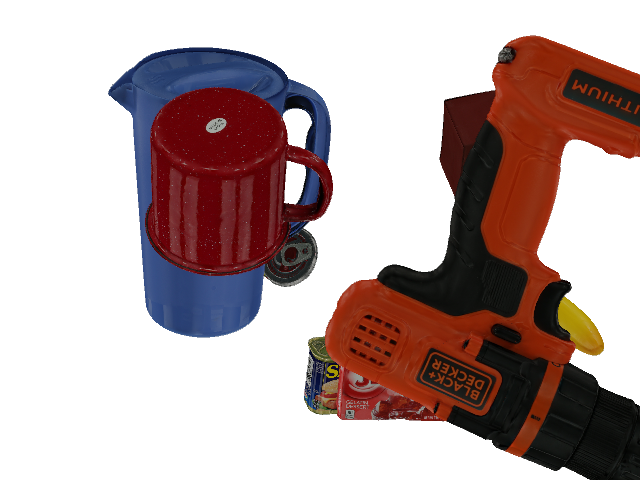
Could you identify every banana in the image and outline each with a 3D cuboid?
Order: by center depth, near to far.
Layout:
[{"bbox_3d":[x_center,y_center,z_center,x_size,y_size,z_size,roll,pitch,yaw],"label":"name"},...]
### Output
[{"bbox_3d":[0.194,0.065,1.069,0.198,0.069,0.037,15,-36,27],"label":"banana"}]

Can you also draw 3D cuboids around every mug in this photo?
[{"bbox_3d":[-0.050,-0.037,0.653,0.117,0.093,0.081,8,-44,1],"label":"mug"}]

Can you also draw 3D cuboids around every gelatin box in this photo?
[{"bbox_3d":[0.059,0.103,0.829,0.089,0.073,0.030,2,27,-4],"label":"gelatin box"}]

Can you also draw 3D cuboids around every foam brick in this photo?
[{"bbox_3d":[0.133,-0.078,0.890,0.053,0.051,0.078,-13,-36,-6],"label":"foam brick"}]

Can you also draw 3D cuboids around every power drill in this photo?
[{"bbox_3d":[0.116,0.012,0.505,0.184,0.188,0.057,24,7,4],"label":"power drill"}]

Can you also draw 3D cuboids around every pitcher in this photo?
[{"bbox_3d":[-0.090,-0.039,0.946,0.149,0.243,0.144,26,36,33],"label":"pitcher"}]

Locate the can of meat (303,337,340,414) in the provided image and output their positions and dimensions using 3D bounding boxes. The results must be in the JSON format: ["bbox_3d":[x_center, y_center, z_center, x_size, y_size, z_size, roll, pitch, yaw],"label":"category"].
[{"bbox_3d":[0.031,0.172,1.360,0.102,0.084,0.057,-1,24,-17],"label":"can of meat"}]

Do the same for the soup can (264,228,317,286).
[{"bbox_3d":[-0.055,0.005,1.189,0.068,0.068,0.102,0,14,-28],"label":"soup can"}]
